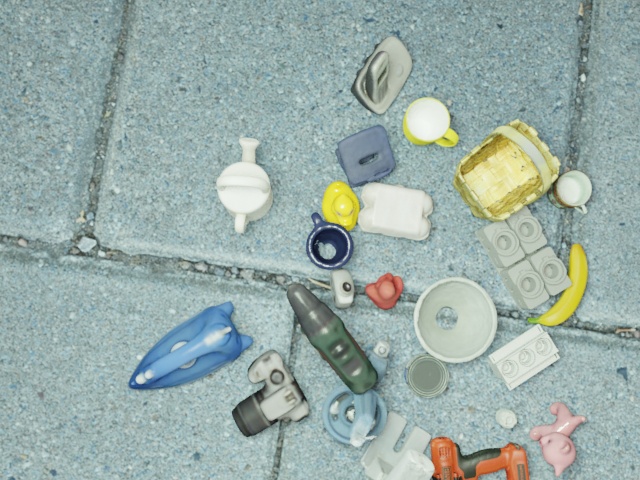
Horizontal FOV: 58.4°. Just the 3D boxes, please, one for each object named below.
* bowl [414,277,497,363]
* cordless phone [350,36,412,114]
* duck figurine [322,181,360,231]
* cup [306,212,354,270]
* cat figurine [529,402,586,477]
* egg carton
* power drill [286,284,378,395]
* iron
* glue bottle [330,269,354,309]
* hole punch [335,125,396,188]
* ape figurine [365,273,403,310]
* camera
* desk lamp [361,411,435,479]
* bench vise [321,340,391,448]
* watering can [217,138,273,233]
[{"bbox_3d":[0.262,0.159,1.144,0.167,0.074,0.167,0,84,-3],"label":"bowl"},{"bbox_3d":[0.130,-0.343,1.129,0.094,0.185,0.148,30,84,0],"label":"cordless phone"},{"bbox_3d":[0.044,-0.071,1.147,0.077,0.086,0.104,-10,85,-4],"label":"duck figurine"},{"bbox_3d":[0.010,0.004,1.134,0.092,0.095,0.118,-26,86,-5],"label":"cup"},{"bbox_3d":[0.470,0.388,1.113,0.067,0.117,0.128,40,84,1],"label":"cat figurine"},{"bbox_3d":[0.153,-0.059,1.161,0.150,0.069,0.107,9,84,-3],"label":"egg carton"},{"bbox_3d":[0.014,0.177,1.060,0.075,0.208,0.229,-39,88,-6],"label":"power drill"},{"bbox_3d":[-0.261,0.220,1.073,0.258,0.141,0.118,-30,87,-6],"label":"iron"},{"bbox_3d":[0.045,0.092,1.088,0.037,0.173,0.078,-7,85,-4],"label":"glue bottle"},{"bbox_3d":[0.095,-0.168,1.157,0.108,0.091,0.101,-23,86,-5],"label":"hole punch"},{"bbox_3d":[0.130,0.100,1.133,0.078,0.092,0.076,3,84,-3],"label":"ape figurine"},{"bbox_3d":[-0.106,0.303,1.095,0.137,0.100,0.143,-32,87,-6],"label":"camera"},{"bbox_3d":[0.131,0.439,1.040,0.118,0.213,0.203,31,84,0],"label":"desk lamp"},{"bbox_3d":[0.069,0.285,1.047,0.121,0.219,0.207,7,84,-2],"label":"bench vise"},{"bbox_3d":[-0.145,-0.105,1.085,0.101,0.194,0.173,-16,85,-4],"label":"watering can"}]
